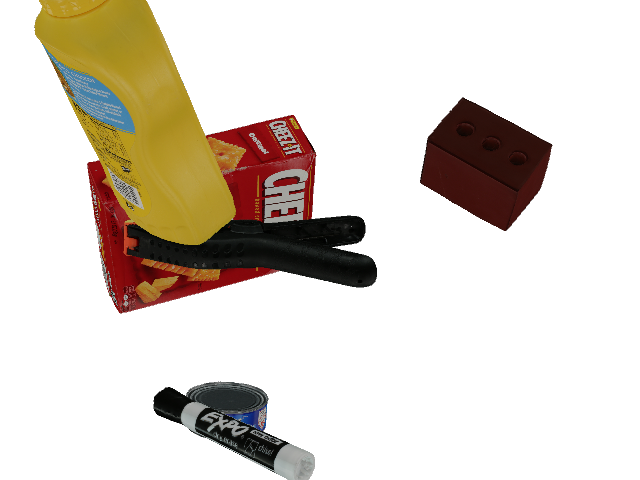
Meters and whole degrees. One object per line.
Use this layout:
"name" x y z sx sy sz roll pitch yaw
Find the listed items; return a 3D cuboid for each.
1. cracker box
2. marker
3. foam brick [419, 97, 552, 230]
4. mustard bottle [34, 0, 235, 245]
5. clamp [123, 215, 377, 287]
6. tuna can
"cracker box" -0.116 -0.023 1.073 0.213 0.072 0.164 -14 -41 -17
"marker" -0.054 0.112 0.627 0.121 0.020 0.020 17 10 37
"foam brick" 0.120 -0.055 0.776 0.078 0.053 0.051 31 -31 17
"mustard bottle" -0.111 -0.086 0.597 0.058 0.191 0.096 -39 49 -19
"clamp" -0.054 0.005 0.863 0.210 0.036 0.164 1 12 -8
"tuna can" -0.098 0.178 1.115 0.086 0.034 0.086 4 12 -1
